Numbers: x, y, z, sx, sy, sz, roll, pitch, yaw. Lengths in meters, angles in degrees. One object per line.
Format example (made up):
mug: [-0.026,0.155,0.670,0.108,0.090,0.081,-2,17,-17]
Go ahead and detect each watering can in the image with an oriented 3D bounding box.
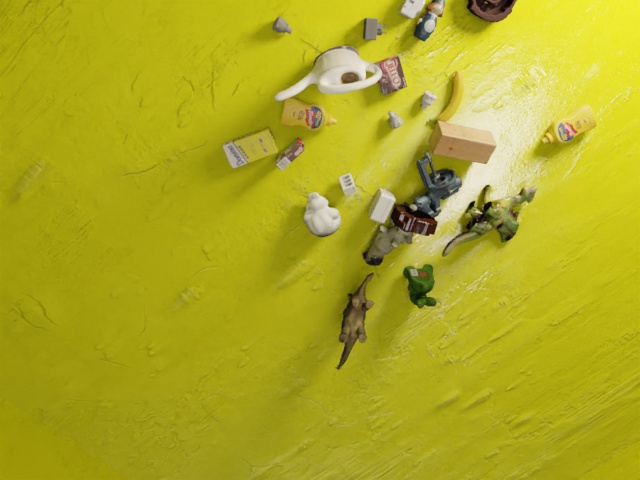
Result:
watering can: [0.021,-0.530,1.657,0.347,0.230,0.101,-9,133,1]

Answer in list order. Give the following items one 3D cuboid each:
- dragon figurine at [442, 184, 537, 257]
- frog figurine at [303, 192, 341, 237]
dragon figurine: [0.668,-0.057,1.980,0.241,0.125,0.405,27,112,-23]
frog figurine: [0.006,-0.096,1.905,0.137,0.125,0.156,1,128,17]
